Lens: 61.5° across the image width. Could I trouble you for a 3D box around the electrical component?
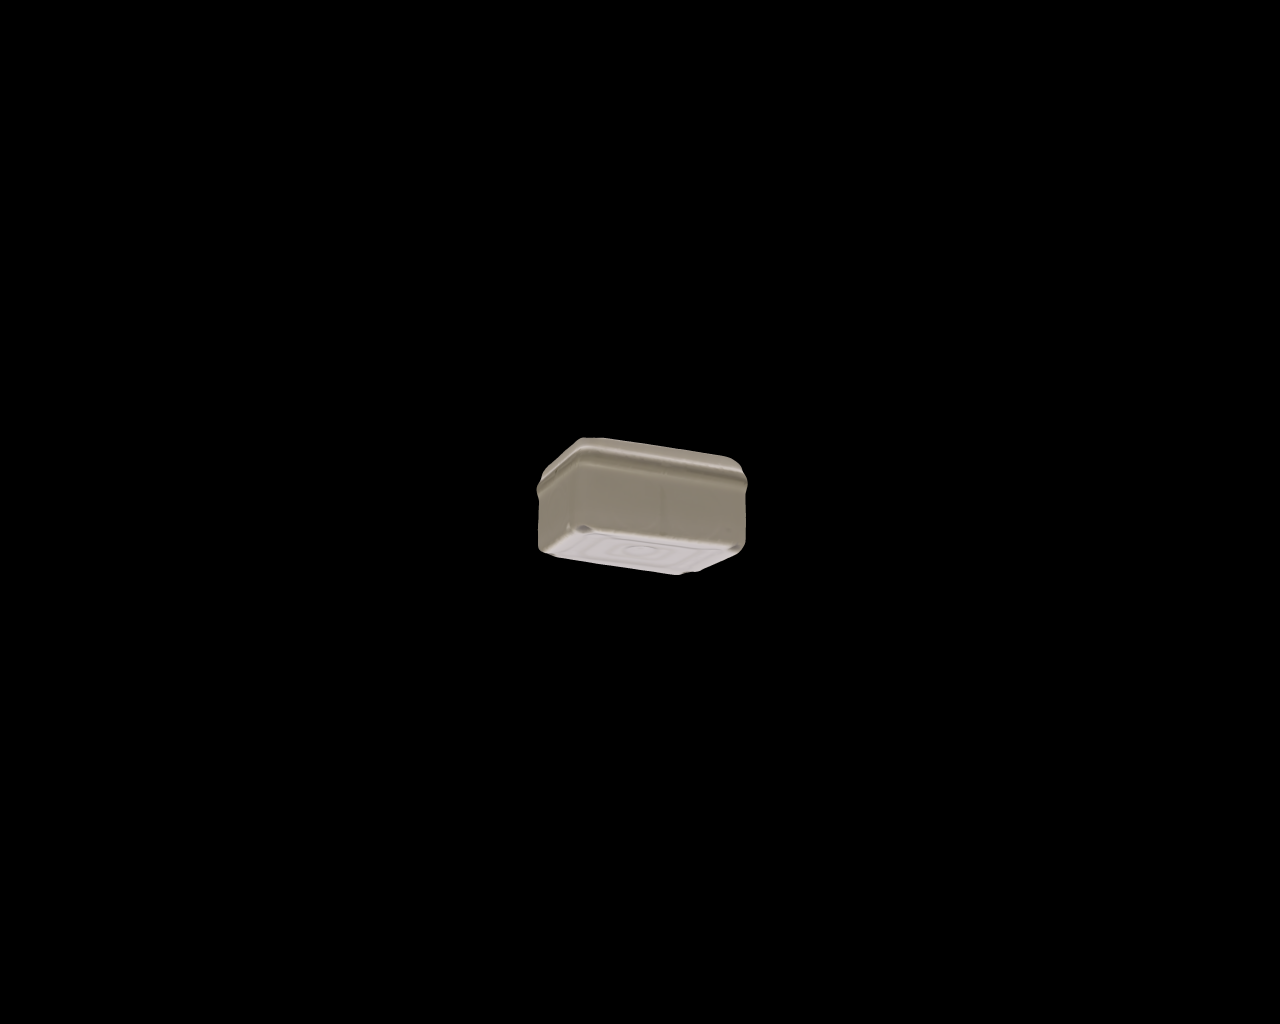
[{"bbox_3d":[0.001,-0.003,0.650,0.113,0.057,0.078,8,-19,-24],"label":"electrical component"}]
